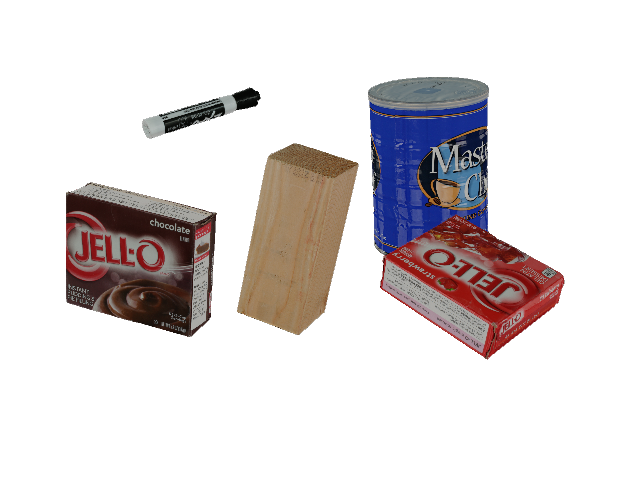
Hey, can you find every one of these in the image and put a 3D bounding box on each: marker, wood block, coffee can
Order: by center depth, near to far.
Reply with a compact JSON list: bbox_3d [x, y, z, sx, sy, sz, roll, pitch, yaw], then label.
[{"bbox_3d":[0.095,-0.064,0.931,0.103,0.140,0.103,-3,20,1],"label":"coffee can"},{"bbox_3d":[-0.112,-0.123,1.020,0.120,0.020,0.020,-21,9,-26],"label":"marker"},{"bbox_3d":[-0.029,-0.004,1.316,0.090,0.206,0.090,19,22,16],"label":"wood block"}]

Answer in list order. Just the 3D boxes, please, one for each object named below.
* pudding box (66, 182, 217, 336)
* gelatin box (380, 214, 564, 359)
[{"bbox_3d":[-0.135,0.013,0.793,0.114,0.090,0.039,12,23,18],"label":"pudding box"},{"bbox_3d":[0.094,0.026,0.666,0.089,0.030,0.073,33,44,32],"label":"gelatin box"}]
